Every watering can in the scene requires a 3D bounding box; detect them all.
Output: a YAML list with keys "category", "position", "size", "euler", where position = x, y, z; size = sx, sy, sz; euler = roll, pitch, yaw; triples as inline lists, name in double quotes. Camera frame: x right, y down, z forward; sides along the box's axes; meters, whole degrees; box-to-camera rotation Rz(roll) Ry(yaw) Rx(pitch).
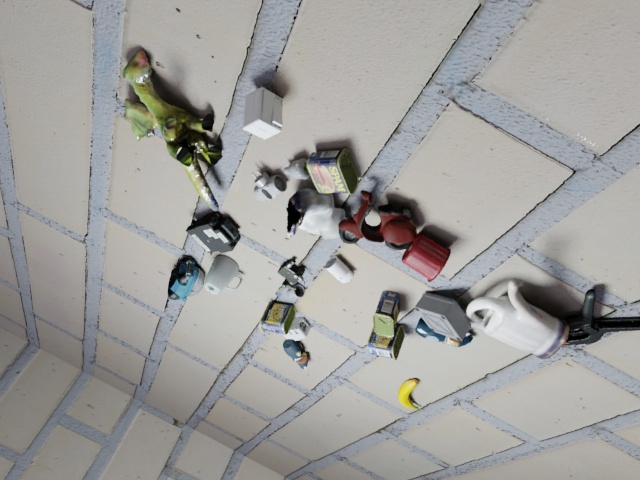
- category: "watering can"
  position: [0.471, 0.186, 1.201]
  size: [0.225, 0.105, 0.342]
  euler: [23, 160, 7]

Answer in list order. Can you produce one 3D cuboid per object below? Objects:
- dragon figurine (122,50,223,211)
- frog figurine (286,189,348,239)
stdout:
- category: "dragon figurine"
  position: [-0.367, -0.251, 1.234]
  size: [0.245, 0.124, 0.400]
  euler: [28, 143, 26]
- category: "frog figurine"
  position: [0.004, -0.062, 1.236]
  size: [0.160, 0.125, 0.134]
  euler: [-2, 138, -24]
